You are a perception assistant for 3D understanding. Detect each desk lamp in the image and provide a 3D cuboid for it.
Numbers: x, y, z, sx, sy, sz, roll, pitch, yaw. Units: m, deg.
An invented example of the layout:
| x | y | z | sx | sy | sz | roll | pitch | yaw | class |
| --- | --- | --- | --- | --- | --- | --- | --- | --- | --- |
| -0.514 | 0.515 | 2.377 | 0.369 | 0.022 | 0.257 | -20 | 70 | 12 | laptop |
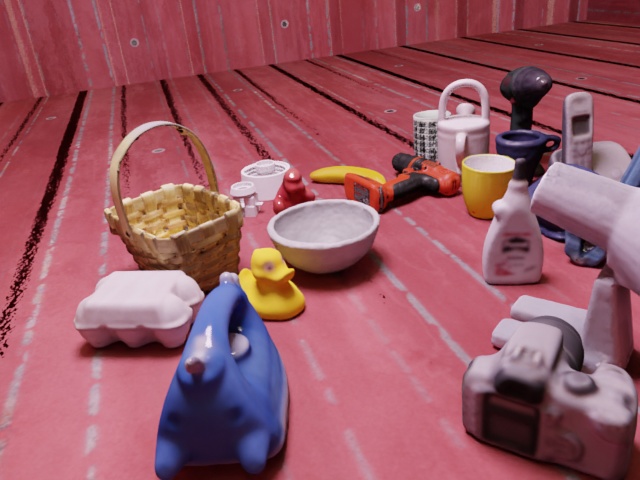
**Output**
| x | y | z | sx | sy | sz | roll | pitch | yaw | class |
| --- | --- | --- | --- | --- | --- | --- | --- | --- | --- |
| 0.288 | 0.032 | 0.578 | 0.202 | 0.214 | 0.118 | 14 | 32 | 35 | desk lamp |

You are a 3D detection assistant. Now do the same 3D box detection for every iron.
| x | y | z | sx | sy | sz | roll | pitch | yaw | class |
| --- | --- | --- | --- | --- | --- | --- | --- | --- | --- |
| -0.096 | 0.109 | 0.581 | 0.118 | 0.141 | 0.258 | -5 | 26 | 2 | iron |

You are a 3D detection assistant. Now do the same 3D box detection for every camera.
| x | y | z | sx | sy | sz | roll | pitch | yaw | class |
| --- | --- | --- | --- | --- | --- | --- | --- | --- | --- |
| 0.219 | 0.124 | 0.532 | 0.142 | 0.101 | 0.137 | 11 | 31 | 30 | camera |

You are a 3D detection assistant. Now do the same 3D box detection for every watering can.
| x | y | z | sx | sy | sz | roll | pitch | yaw | class |
| --- | --- | --- | --- | --- | --- | --- | --- | --- | --- |
| 0.274 | -0.214 | 1.105 | 0.101 | 0.194 | 0.172 | -7 | 26 | -3 | watering can |

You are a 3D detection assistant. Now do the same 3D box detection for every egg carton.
| x | y | z | sx | sy | sz | roll | pitch | yaw | class |
| --- | --- | --- | --- | --- | --- | --- | --- | --- | --- |
| -0.228 | 0.088 | 0.732 | 0.150 | 0.069 | 0.107 | -2 | 26 | 8 | egg carton |

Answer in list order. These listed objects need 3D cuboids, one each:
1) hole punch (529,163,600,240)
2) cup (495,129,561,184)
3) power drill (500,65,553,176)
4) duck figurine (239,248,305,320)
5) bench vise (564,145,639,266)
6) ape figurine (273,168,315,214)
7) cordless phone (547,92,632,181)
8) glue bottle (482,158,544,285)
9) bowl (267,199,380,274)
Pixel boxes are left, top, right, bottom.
| x | y | z | sx | sy | sz | roll | pitch | yaw | class |
| --- | --- | --- | --- | --- | --- | --- | --- | --- | --- |
| 0.376 | -0.062 | 0.893 | 0.101 | 0.091 | 0.108 | -15 | 28 | -19 | hole punch |
| 0.385 | -0.151 | 1.069 | 0.117 | 0.095 | 0.091 | -4 | 26 | 4 | cup |
| 0.397 | -0.235 | 1.108 | 0.075 | 0.209 | 0.229 | -3 | 26 | 5 | power drill |
| -0.070 | 0.050 | 0.759 | 0.104 | 0.086 | 0.078 | 15 | 33 | 36 | duck figurine |
| 0.405 | -0.061 | 0.737 | 0.207 | 0.220 | 0.121 | 2 | 27 | 16 | bench vise |
| -0.048 | -0.082 | 1.017 | 0.078 | 0.092 | 0.076 | -7 | 26 | -2 | ape figurine |
| 0.464 | -0.160 | 0.967 | 0.148 | 0.185 | 0.094 | -13 | 27 | -15 | cordless phone |
| 0.254 | -0.024 | 0.745 | 0.078 | 0.173 | 0.037 | -4 | 26 | 4 | glue bottle |
| 0.008 | 0.003 | 0.852 | 0.167 | 0.075 | 0.167 | -4 | 26 | 2 | bowl |
